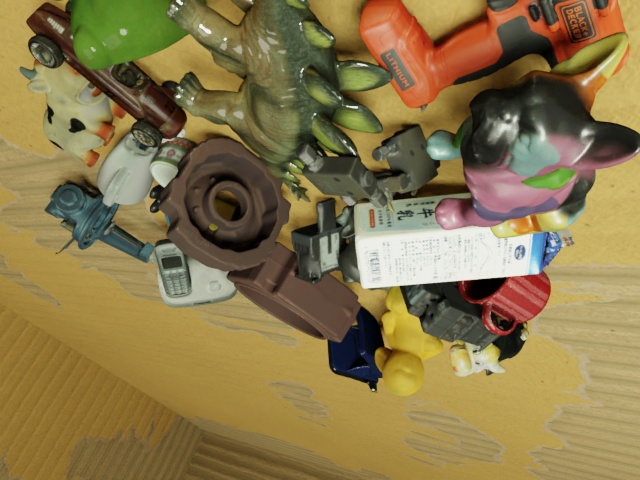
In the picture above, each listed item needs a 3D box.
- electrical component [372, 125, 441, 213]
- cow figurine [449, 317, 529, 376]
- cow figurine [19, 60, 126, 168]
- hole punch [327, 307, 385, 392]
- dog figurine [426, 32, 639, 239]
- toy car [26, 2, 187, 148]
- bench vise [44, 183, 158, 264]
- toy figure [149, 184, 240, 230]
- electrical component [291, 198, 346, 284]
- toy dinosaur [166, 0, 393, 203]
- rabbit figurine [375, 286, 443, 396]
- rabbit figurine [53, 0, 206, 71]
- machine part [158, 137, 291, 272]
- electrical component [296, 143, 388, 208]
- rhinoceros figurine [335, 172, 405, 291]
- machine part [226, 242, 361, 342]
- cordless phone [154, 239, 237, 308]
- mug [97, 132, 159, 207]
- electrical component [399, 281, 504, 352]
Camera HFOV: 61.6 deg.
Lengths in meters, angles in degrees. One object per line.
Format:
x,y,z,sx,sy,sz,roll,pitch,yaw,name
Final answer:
0.092,-0.079,0.590,0.045,0.102,0.078,-16,108,44,electrical component
0.257,0.160,0.805,0.098,0.167,0.068,-15,90,32,cow figurine
-0.335,-0.187,0.732,0.127,0.085,0.195,28,152,-21,cow figurine
0.085,0.199,1.016,0.115,0.142,0.092,25,127,-29,hole punch
0.188,-0.072,0.439,0.191,0.108,0.219,4,169,-14,dog figurine
-0.243,-0.198,0.637,0.202,0.089,0.053,42,146,-26,toy car
-0.406,-0.020,1.016,0.240,0.129,0.223,32,153,-6,bench vise
-0.182,-0.037,0.866,0.180,0.089,0.082,31,163,6,toy figure
-0.002,-0.002,0.785,0.048,0.075,0.119,16,120,46,electrical component
-0.041,-0.132,0.545,0.198,0.105,0.471,33,170,0,toy dinosaur
0.141,0.176,0.886,0.122,0.173,0.162,20,146,-2,rabbit figurine
-0.209,-0.255,0.485,0.121,0.159,0.170,17,136,31,rabbit figurine
-0.127,-0.045,0.726,0.179,0.179,0.056,36,150,-21,machine part
0.020,-0.058,0.493,0.063,0.021,0.094,8,158,41,electrical component
0.074,-0.011,0.718,0.112,0.073,0.190,18,139,2,rhinoceros figurine
-0.048,0.089,0.922,0.201,0.087,0.201,37,162,-24,machine part
-0.229,0.044,0.990,0.147,0.089,0.184,-7,147,-10,cordless phone
-0.292,-0.107,0.810,0.081,0.109,0.107,35,135,-10,mug
0.174,0.081,0.740,0.134,0.115,0.058,22,121,-26,electrical component
